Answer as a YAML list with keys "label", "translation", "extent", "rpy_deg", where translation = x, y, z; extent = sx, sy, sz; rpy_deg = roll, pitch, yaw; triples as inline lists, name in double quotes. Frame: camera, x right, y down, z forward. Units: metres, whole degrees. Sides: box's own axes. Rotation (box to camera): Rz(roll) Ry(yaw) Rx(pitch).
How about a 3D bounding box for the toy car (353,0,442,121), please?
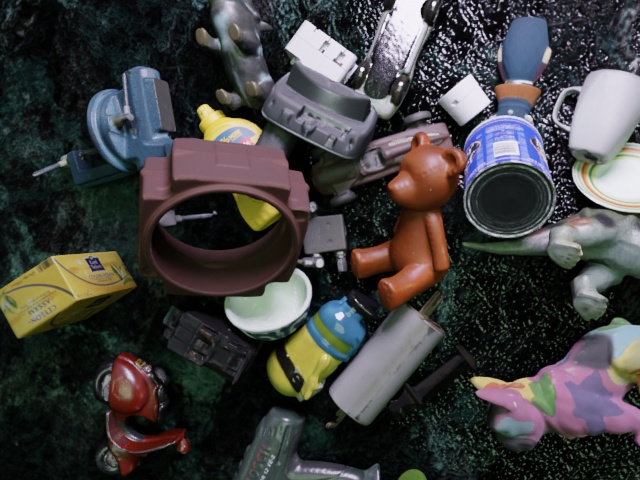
- label: "toy car"
  translation: [0.106, -0.267, 0.742]
  extent: [0.074, 0.056, 0.201]
  rpy_deg: [23, 92, 11]

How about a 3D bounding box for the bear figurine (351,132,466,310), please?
- label: "bear figurine"
  translation: [0.114, -0.028, 0.687]
  extent: [0.132, 0.120, 0.195]
  rpy_deg: [-18, 126, -19]

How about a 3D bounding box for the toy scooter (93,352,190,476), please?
- label: "toy scooter"
  translation: [-0.255, 0.255, 0.781]
  extent: [0.135, 0.075, 0.183]
  rpy_deg: [3, 95, 6]

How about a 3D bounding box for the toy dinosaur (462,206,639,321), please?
- label: "toy dinosaur"
  translation: [0.407, 0.018, 0.686]
  extent: [0.405, 0.192, 0.131]
  rpy_deg: [24, 129, 18]

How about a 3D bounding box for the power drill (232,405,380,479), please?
- label: "power drill"
  translation: [-0.026, 0.366, 0.765]
  extent: [0.207, 0.086, 0.232]
  rpy_deg: [15, 90, 12]

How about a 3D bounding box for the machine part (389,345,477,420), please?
- label: "machine part"
  translation: [0.156, 0.200, 0.745]
  extent: [0.139, 0.084, 0.039]
  rpy_deg: [-35, 55, -6]

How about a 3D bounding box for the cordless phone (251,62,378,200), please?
- label: "cordless phone"
  translation: [-0.021, -0.122, 0.708]
  extent: [0.147, 0.089, 0.184]
  rpy_deg: [28, 93, 4]

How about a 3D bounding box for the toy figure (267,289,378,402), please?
- label: "toy figure"
  translation: [0.002, 0.144, 0.751]
  extent: [0.089, 0.082, 0.180]
  rpy_deg: [43, 103, 22]

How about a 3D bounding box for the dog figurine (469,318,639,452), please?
- label: "dog figurine"
  translation: [0.316, 0.189, 0.710]
  extent: [0.219, 0.108, 0.191]
  rpy_deg: [7, 93, 8]

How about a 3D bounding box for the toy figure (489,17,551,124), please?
- label: "toy figure"
  translation: [0.271, -0.217, 0.726]
  extent: [0.058, 0.064, 0.154]
  rpy_deg: [3, 98, -32]

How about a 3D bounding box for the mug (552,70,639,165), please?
- label: "mug"
  translation: [0.361, -0.159, 0.707]
  extent: [0.110, 0.080, 0.107]
  rpy_deg: [21, 87, 32]

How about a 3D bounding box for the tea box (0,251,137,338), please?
- label: "tea box"
  translation: [-0.339, 0.069, 0.735]
  extent: [0.098, 0.169, 0.068]
  rpy_deg: [-31, 87, 7]

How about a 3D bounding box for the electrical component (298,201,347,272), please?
- label: "electrical component"
  translation: [-0.001, -0.004, 0.763]
  extent: [0.078, 0.045, 0.102]
  rpy_deg: [-1, 91, 7]

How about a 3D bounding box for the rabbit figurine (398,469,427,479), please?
- label: "rabbit figurine"
  translation: [0.143, 0.371, 0.706]
  extent: [0.170, 0.159, 0.121]
  rpy_deg: [31, 93, -15]

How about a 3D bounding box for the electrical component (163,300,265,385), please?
- label: "electrical component"
  translation: [-0.149, 0.134, 0.747]
  extent: [0.134, 0.115, 0.058]
  rpy_deg: [30, 92, 2]

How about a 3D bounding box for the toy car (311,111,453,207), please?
- label: "toy car"
  translation: [0.085, -0.114, 0.750]
  extent: [0.202, 0.053, 0.089]
  rpy_deg: [-17, 87, 7]

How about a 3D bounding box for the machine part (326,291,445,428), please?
- label: "machine part"
  translation: [0.092, 0.168, 0.744]
  extent: [0.079, 0.079, 0.243]
  rpy_deg: [38, 95, 3]

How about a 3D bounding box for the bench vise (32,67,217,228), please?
- label: "bench vise"
  translation: [-0.272, -0.114, 0.756]
  extent: [0.241, 0.129, 0.223]
  rpy_deg: [-11, 100, 26]

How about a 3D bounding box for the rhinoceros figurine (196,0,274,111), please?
- label: "rhinoceros figurine"
  translation: [-0.105, -0.273, 0.737]
  extent: [0.073, 0.112, 0.190]
  rpy_deg: [-4, 105, 34]

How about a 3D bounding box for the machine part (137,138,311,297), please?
- label: "machine part"
  translation: [-0.122, -0.019, 0.671]
  extent: [0.201, 0.087, 0.201]
  rpy_deg: [4, 134, -17]
